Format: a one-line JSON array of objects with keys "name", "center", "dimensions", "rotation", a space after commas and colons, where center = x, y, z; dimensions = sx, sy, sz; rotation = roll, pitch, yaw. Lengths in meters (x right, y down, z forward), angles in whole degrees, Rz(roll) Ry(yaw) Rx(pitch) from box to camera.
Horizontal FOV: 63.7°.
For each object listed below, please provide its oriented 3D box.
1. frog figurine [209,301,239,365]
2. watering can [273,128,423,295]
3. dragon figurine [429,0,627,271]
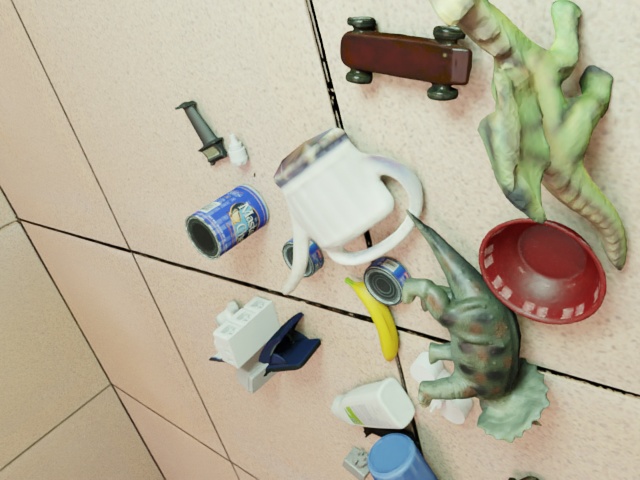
[{"name": "frog figurine", "center": [-0.225, 0.243, 1.368], "dimensions": [0.137, 0.122, 0.160], "rotation": [-6, 79, 56]}, {"name": "watering can", "center": [0.003, -0.043, 0.858], "dimensions": [0.343, 0.106, 0.224], "rotation": [-32, 96, 33]}, {"name": "dragon figurine", "center": [0.217, -0.097, 0.518], "dimensions": [0.121, 0.247, 0.408], "rotation": [-22, 101, 46]}]
